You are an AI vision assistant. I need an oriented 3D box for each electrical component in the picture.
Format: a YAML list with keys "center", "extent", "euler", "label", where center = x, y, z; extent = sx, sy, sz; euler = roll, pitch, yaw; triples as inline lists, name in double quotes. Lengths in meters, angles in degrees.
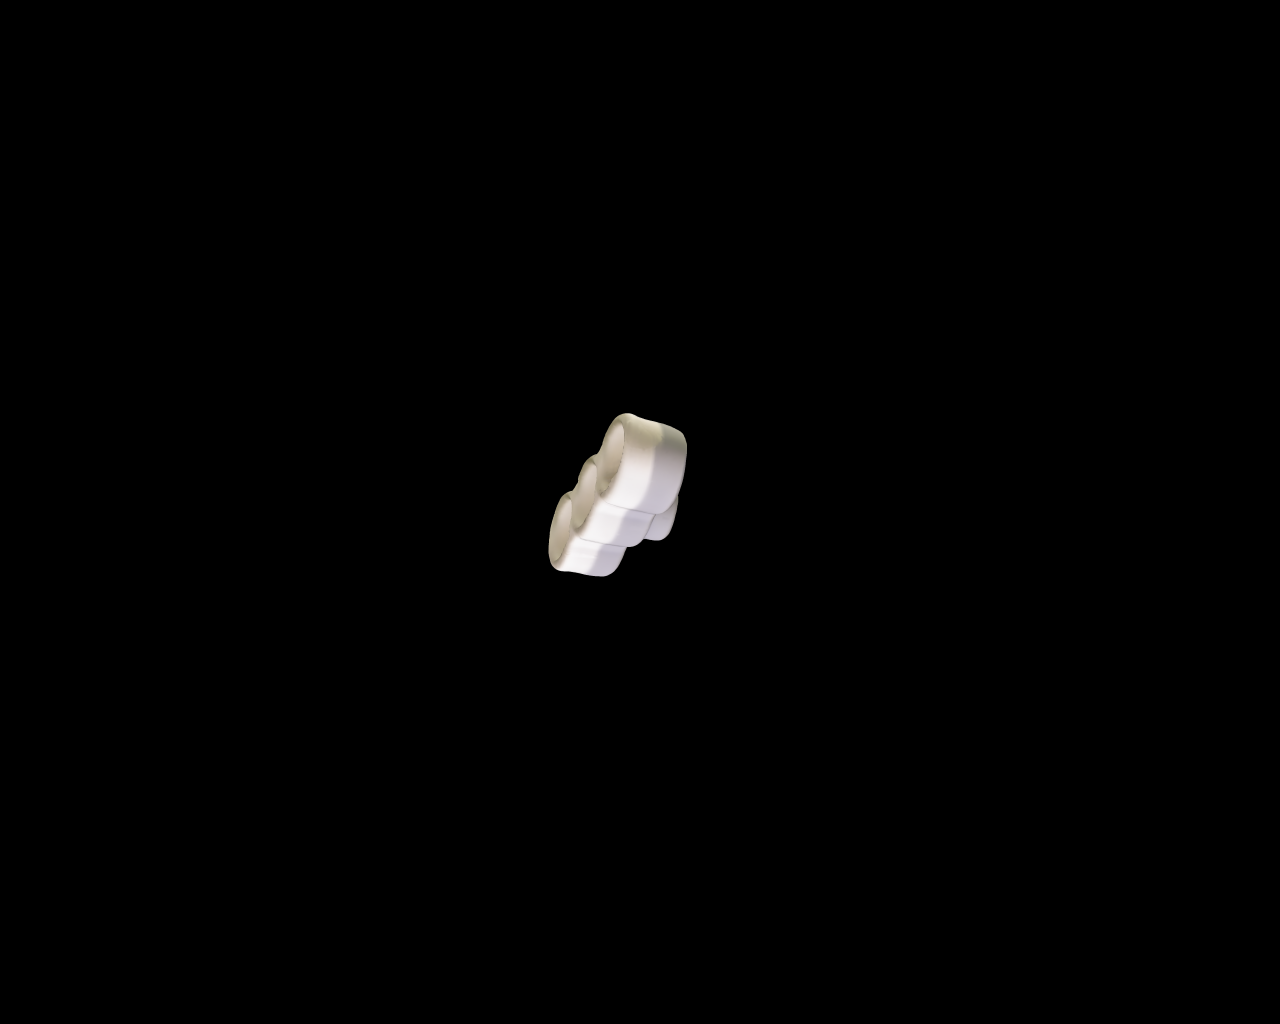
- center: [0.001, -0.003, 0.650]
  extent: [0.074, 0.052, 0.138]
  euler: [12, -33, -19]
  label: "electrical component"
